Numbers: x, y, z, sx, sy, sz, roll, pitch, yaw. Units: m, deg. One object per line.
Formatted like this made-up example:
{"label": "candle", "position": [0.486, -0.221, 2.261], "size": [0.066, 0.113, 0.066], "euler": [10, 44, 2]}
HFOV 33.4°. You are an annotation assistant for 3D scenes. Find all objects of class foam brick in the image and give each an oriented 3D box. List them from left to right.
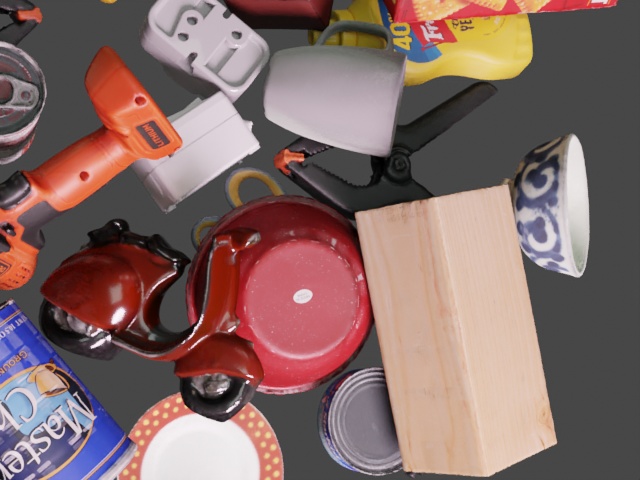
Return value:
{"label": "foam brick", "position": [-0.032, -0.205, 0.864], "size": [0.078, 0.051, 0.053], "euler": [5, 75, 21]}

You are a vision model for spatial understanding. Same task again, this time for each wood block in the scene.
{"label": "wood block", "position": [0.105, 0.068, 0.829], "size": [0.090, 0.090, 0.206], "euler": [-12, 92, -42]}

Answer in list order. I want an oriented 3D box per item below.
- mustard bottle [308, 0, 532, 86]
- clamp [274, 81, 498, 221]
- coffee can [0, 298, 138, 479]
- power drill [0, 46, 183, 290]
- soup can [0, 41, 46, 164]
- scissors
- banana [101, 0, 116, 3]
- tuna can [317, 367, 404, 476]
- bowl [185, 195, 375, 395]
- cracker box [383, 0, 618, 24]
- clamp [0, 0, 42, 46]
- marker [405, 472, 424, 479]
{"label": "mustard bottle", "position": [0.082, -0.180, 0.912], "size": [0.191, 0.058, 0.096], "euler": [-8, 75, -18]}
{"label": "clamp", "position": [0.066, -0.051, 0.901], "size": [0.209, 0.036, 0.164], "euler": [-4, 84, -21]}
{"label": "coffee can", "position": [-0.212, 0.126, 0.748], "size": [0.102, 0.103, 0.140], "euler": [-41, 96, -19]}
{"label": "power drill", "position": [-0.193, -0.047, 0.721], "size": [0.187, 0.184, 0.057], "euler": [-37, 75, -2]}
{"label": "soup can", "position": [-0.236, -0.096, 0.772], "size": [0.068, 0.102, 0.068], "euler": [3, 81, -18]}
{"label": "scissors", "position": [-0.006, 0.001, 0.880], "size": [0.201, 0.016, 0.096], "euler": [13, 81, -16]}
{"label": "banana", "position": [-0.110, -0.266, 0.873], "size": [0.197, 0.037, 0.069], "euler": [-33, 93, -20]}
{"label": "tuna can", "position": [0.042, 0.146, 0.865], "size": [0.086, 0.034, 0.086], "euler": [3, 81, -18]}
{"label": "bowl", "position": [-0.021, 0.045, 0.835], "size": [0.162, 0.055, 0.162], "euler": [0, 91, -17]}
{"label": "cracker box", "position": [0.138, -0.266, 0.906], "size": [0.213, 0.072, 0.164], "euler": [-8, 54, -19]}
{"label": "clamp", "position": [-0.296, -0.167, 0.786], "size": [0.171, 0.039, 0.120], "euler": [-23, 112, -28]}
{"label": "marker", "position": [0.101, 0.143, 0.893], "size": [0.020, 0.020, 0.121], "euler": [32, 74, -12]}
